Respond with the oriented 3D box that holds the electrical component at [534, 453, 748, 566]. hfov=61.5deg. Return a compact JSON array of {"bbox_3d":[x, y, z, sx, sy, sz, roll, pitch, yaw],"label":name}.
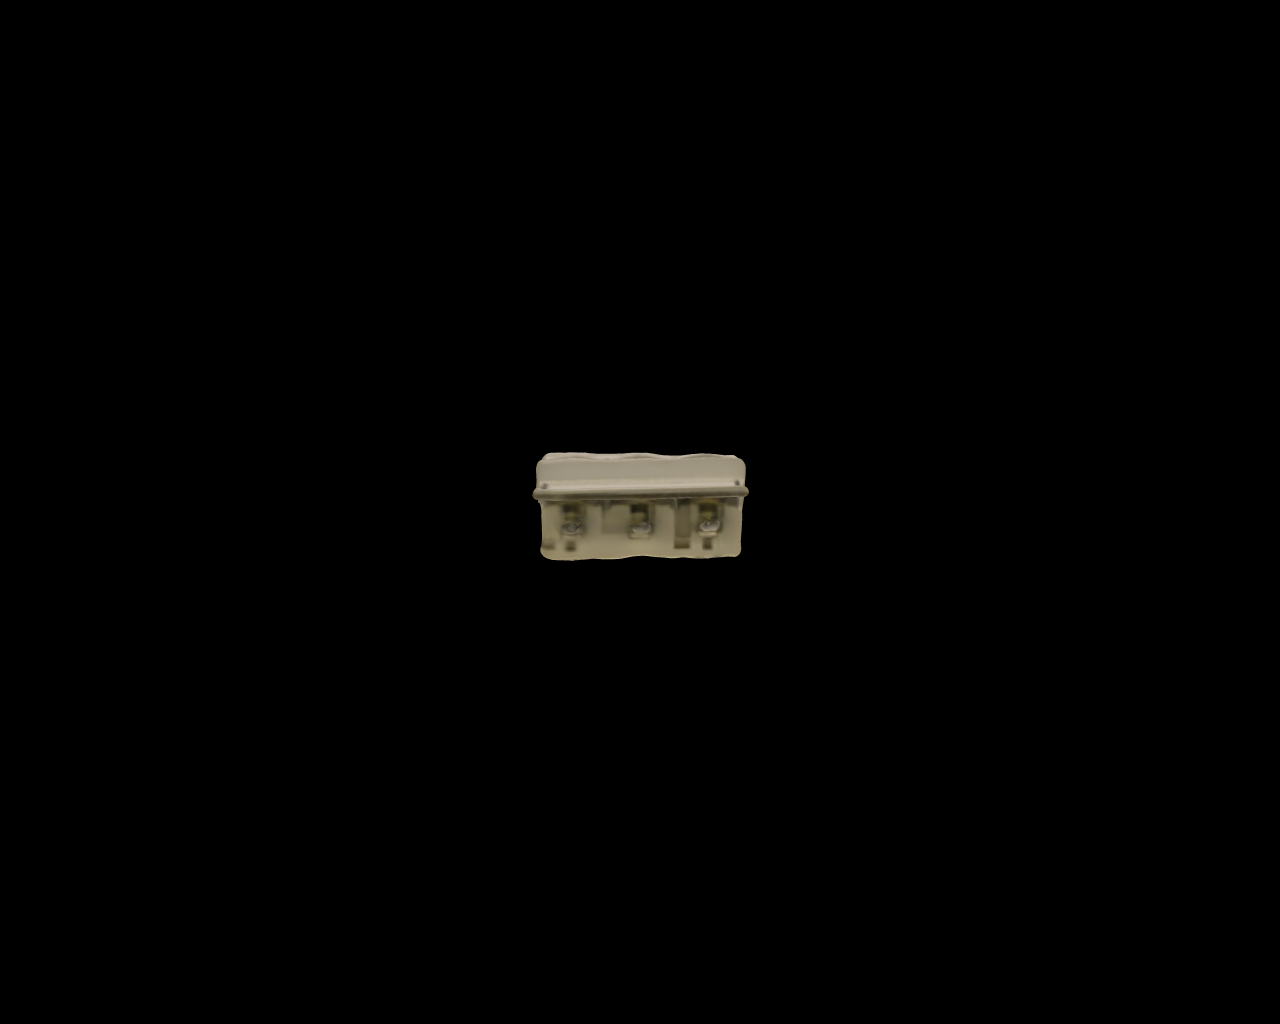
[{"bbox_3d":[0.001,-0.003,0.650,0.121,0.063,0.079,0,8,0],"label":"electrical component"}]
